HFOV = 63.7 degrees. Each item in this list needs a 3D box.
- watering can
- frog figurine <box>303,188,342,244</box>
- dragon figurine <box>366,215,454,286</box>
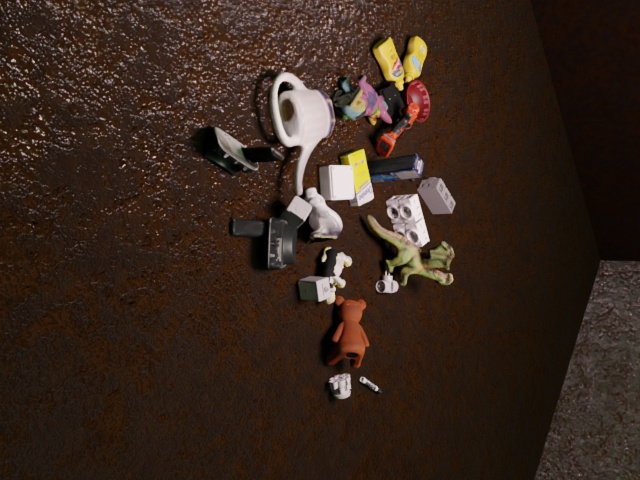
[{"bbox_3d":[-0.047,-0.317,1.508,0.227,0.103,0.345,-22,103,-46],"label":"watering can"},{"bbox_3d":[0.005,-0.078,1.549,0.136,0.122,0.161,48,38,-75],"label":"frog figurine"},{"bbox_3d":[0.344,0.040,1.792,0.403,0.241,0.125,53,38,-35],"label":"dragon figurine"}]
